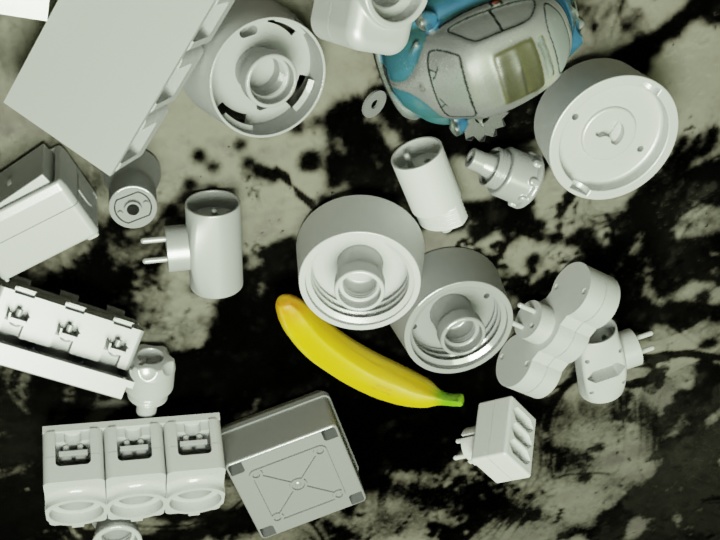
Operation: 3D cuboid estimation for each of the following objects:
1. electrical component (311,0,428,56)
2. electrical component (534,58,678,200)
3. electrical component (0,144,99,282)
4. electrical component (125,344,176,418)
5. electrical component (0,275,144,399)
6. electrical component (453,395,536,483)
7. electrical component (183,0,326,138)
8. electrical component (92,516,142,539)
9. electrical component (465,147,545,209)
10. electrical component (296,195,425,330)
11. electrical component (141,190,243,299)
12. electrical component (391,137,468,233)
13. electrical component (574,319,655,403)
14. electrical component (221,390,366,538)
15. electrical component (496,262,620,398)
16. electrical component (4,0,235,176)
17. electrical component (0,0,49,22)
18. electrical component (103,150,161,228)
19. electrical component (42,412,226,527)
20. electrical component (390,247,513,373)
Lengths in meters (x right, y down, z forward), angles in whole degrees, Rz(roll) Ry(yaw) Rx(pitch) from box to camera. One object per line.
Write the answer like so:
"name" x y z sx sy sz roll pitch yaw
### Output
"electrical component" 0.010 -0.200 0.746 0.054 0.059 0.095 0 110 -37
"electrical component" 0.193 -0.118 0.867 0.108 0.060 0.108 -7 124 -11
"electrical component" -0.250 -0.042 0.796 0.096 0.061 0.061 -26 126 3
"electrical component" -0.181 0.098 0.919 0.043 0.043 0.062 1 124 -16
"electrical component" -0.240 0.052 0.859 0.121 0.079 0.063 21 93 -26
"electrical component" 0.124 0.167 1.041 0.077 0.065 0.047 -19 132 35
"electrical component" -0.078 -0.147 0.787 0.099 0.064 0.099 -14 123 -23
"electrical component" -0.224 0.232 0.989 0.045 0.055 0.045 -7 124 -11
"electrical component" 0.117 -0.081 0.882 0.062 0.048 0.048 20 116 -19
"electrical component" 0.000 0.000 0.879 0.108 0.060 0.108 0 126 1
"electrical component" -0.133 -0.019 0.854 0.079 0.044 0.077 -6 124 -12
"electrical component" 0.059 -0.063 0.878 0.043 0.043 0.081 -25 126 2
"electrical component" 0.243 0.079 1.023 0.079 0.043 0.077 -18 125 -3
"electrical component" -0.062 0.180 0.998 0.109 0.056 0.108 -20 126 -1
"electrical component" 0.166 0.050 0.977 0.074 0.052 0.138 23 114 -26
"electrical component" -0.161 -0.155 0.735 0.089 0.061 0.150 35 111 -3
"electrical component" -0.268 -0.219 0.673 0.150 0.061 0.089 5 121 -18
"electrical component" -0.170 -0.059 0.803 0.044 0.065 0.044 -6 120 -10
"electrical component" -0.197 0.178 0.939 0.150 0.061 0.089 -3 145 -14
"electrical component" 0.082 0.041 0.943 0.108 0.060 0.108 -7 124 -11
